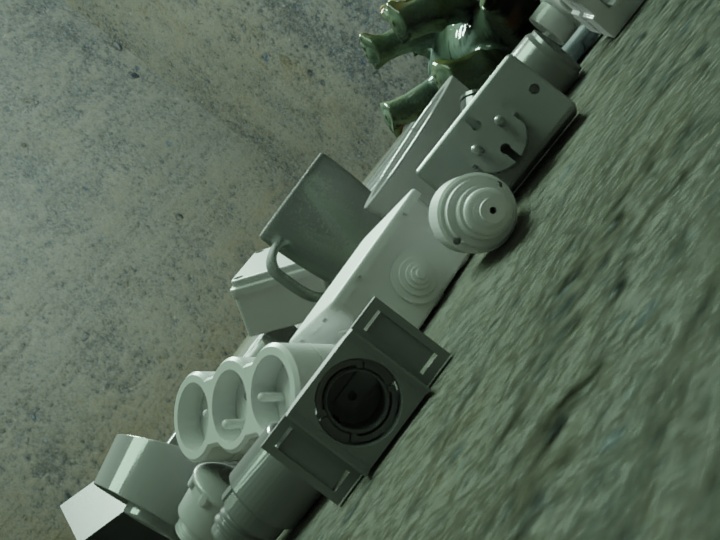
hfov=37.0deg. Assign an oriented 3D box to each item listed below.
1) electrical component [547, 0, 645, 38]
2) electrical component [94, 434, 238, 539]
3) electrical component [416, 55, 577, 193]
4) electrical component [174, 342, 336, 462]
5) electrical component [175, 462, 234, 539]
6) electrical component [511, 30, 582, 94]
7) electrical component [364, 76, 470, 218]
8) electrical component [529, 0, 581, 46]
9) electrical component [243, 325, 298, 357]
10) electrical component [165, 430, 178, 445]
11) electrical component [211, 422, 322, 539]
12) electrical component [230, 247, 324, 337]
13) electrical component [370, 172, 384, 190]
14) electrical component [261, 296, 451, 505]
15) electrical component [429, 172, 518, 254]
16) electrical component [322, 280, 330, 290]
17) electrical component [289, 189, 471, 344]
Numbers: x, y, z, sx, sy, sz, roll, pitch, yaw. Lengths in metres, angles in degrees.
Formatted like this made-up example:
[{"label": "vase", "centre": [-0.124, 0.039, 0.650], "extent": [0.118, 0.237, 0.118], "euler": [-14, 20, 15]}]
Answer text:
[{"label": "electrical component", "centre": [0.147, -0.182, 0.687], "extent": [0.048, 0.055, 0.066], "euler": [-52, 18, 9]}, {"label": "electrical component", "centre": [-0.116, 0.136, 0.686], "extent": [0.064, 0.099, 0.099], "euler": [-61, 7, -19]}, {"label": "electrical component", "centre": [0.073, -0.070, 0.581], "extent": [0.083, 0.047, 0.076], "euler": [-52, -8, 10]}, {"label": "electrical component", "centre": [-0.041, 0.075, 0.599], "extent": [0.138, 0.074, 0.052], "euler": [-23, 68, 51]}, {"label": "electrical component", "centre": [-0.086, 0.146, 0.622], "extent": [0.062, 0.048, 0.048], "euler": [-59, 3, 12]}, {"label": "electrical component", "centre": [0.112, -0.123, 0.706], "extent": [0.055, 0.045, 0.045], "euler": [-51, 5, 21]}, {"label": "electrical component", "centre": [0.057, -0.071, 0.736], "extent": [0.108, 0.060, 0.108], "euler": [-56, 5, 7]}, {"label": "electrical component", "centre": [0.163, -0.208, 0.866], "extent": [0.079, 0.044, 0.077], "euler": [-52, 4, 8]}, {"label": "electrical component", "centre": [-0.080, 0.086, 1.005], "extent": [0.055, 0.050, 0.089], "euler": [-50, 5, 17]}, {"label": "electrical component", "centre": [-0.149, 0.166, 1.001], "extent": [0.061, 0.061, 0.096], "euler": [-49, 6, 45]}, {"label": "electrical component", "centre": [-0.046, 0.109, 0.510], "extent": [0.078, 0.040, 0.040], "euler": [-52, 4, 9]}, {"label": "electrical component", "centre": [-0.052, 0.008, 0.993], "extent": [0.109, 0.056, 0.108], "euler": [-16, 13, 12]}, {"label": "electrical component", "centre": [0.042, -0.095, 1.233], "extent": [0.077, 0.044, 0.079], "euler": [-49, 6, 41]}, {"label": "electrical component", "centre": [-0.002, 0.056, 0.473], "extent": [0.081, 0.042, 0.064], "euler": [-52, 0, -5]}, {"label": "electrical component", "centre": [0.058, -0.028, 0.529], "extent": [0.040, 0.040, 0.078], "euler": [-53, 4, -2]}, {"label": "electrical component", "centre": [0.000, 0.000, 0.894], "extent": [0.055, 0.048, 0.066], "euler": [-46, -2, -46]}, {"label": "electrical component", "centre": [0.013, 0.013, 0.614], "extent": [0.099, 0.048, 0.100], "euler": [-54, 5, -25]}]
